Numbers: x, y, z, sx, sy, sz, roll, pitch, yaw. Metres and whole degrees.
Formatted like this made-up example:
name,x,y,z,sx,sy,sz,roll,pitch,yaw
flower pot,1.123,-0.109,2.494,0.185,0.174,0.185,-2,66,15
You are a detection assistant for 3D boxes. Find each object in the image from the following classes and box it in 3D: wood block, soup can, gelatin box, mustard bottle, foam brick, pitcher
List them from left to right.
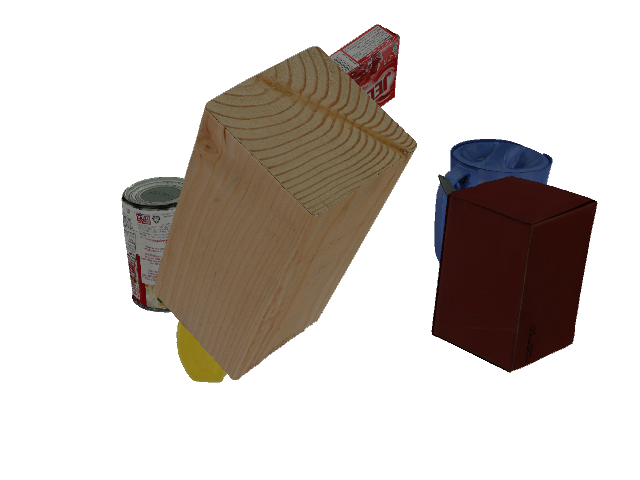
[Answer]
name,x,y,z,sx,sy,sz,roll,pitch,yaw
soup can,-0.137,0.003,0.941,0.068,0.102,0.068,-1,25,0
mustard bottle,-0.106,0.064,1.160,0.058,0.096,0.191,1,28,8
wood block,-0.031,-0.010,0.671,0.090,0.091,0.206,-34,-17,-33
gelatin box,0.030,-0.136,0.931,0.089,0.073,0.030,-38,61,-26
pitcher,0.224,-0.006,1.444,0.149,0.243,0.145,4,23,4
foam brick,0.092,0.014,0.515,0.052,0.078,0.051,-16,30,-40

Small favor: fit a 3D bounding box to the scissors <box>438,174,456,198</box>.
name,x,y,z,sx,sy,sz,roll,pitch,yaw
scissors,0.154,0.004,0.896,0.096,0.016,0.201,2,38,0
